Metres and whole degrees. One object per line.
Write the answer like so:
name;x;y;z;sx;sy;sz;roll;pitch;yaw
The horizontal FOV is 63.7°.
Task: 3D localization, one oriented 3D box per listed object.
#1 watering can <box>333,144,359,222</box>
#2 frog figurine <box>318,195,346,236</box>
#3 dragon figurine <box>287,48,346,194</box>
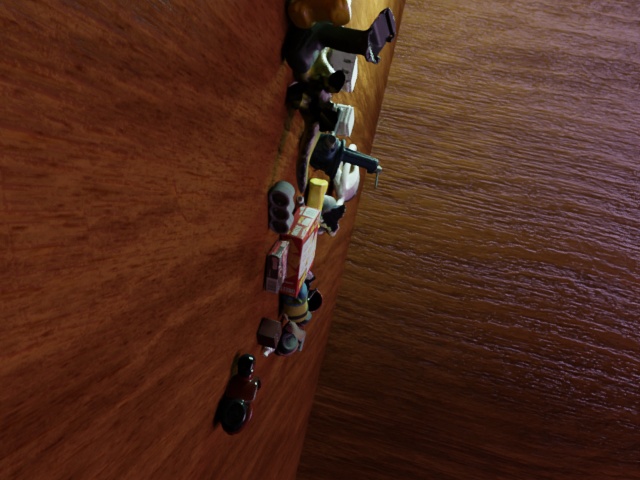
watering can;0.094;-0.209;2.064;0.221;0.104;0.352;76;27;-75
frog figurine;0.005;-0.090;1.781;0.161;0.123;0.136;-151;-119;-61
dragon figurine;-0.008;-0.329;1.227;0.246;0.122;0.405;-77;179;-75
